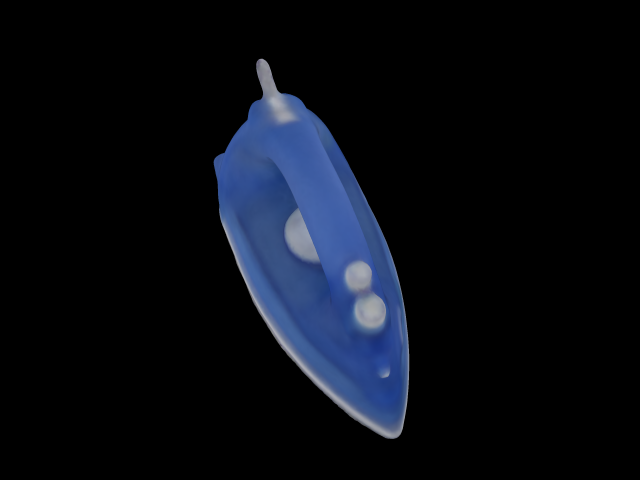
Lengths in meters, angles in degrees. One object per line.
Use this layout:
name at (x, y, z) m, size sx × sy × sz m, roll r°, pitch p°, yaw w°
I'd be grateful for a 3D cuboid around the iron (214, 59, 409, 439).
iron at (0.004, 0.001, 0.400) m, size 0.119 × 0.141 × 0.258 m, roll -21°, pitch 62°, yaw -11°
